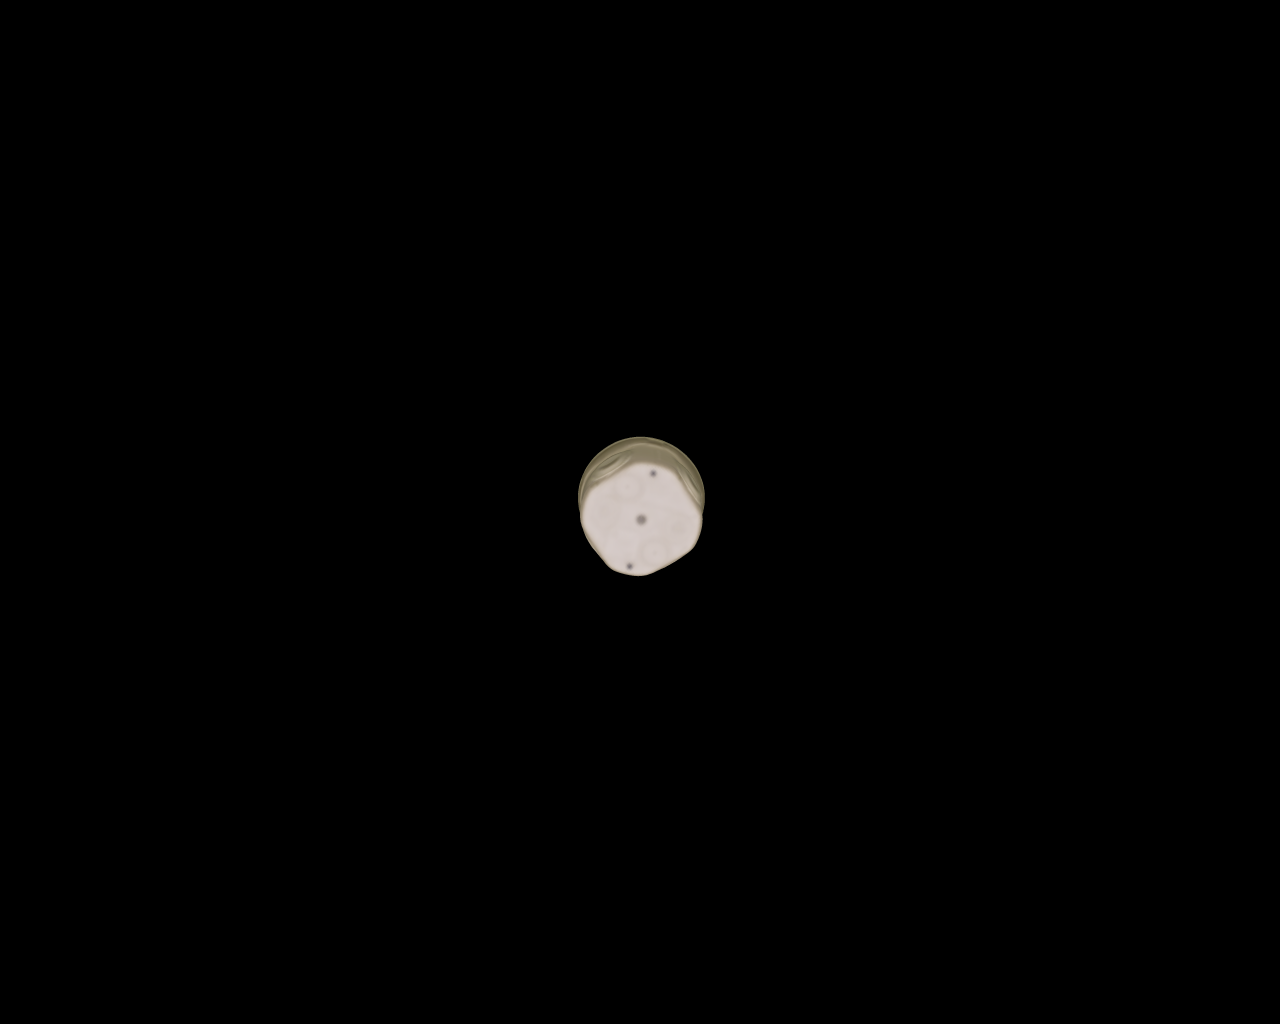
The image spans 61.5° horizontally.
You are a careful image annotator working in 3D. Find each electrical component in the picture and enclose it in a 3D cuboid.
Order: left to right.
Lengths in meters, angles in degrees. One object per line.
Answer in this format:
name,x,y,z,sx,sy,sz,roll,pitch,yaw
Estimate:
electrical component,0.001,-0.003,0.650,0.080,0.080,0.051,0,18,0
